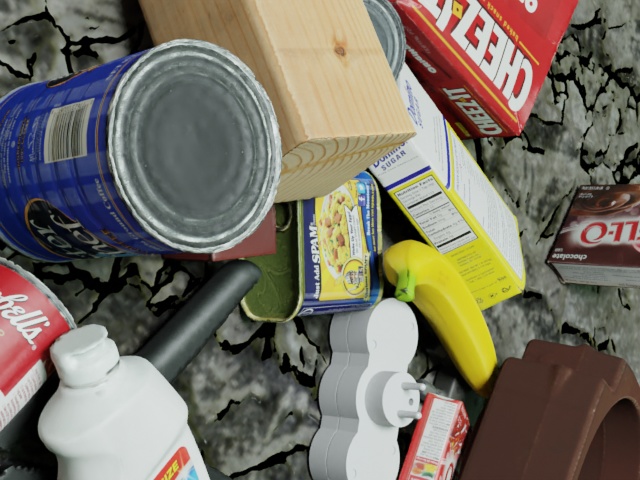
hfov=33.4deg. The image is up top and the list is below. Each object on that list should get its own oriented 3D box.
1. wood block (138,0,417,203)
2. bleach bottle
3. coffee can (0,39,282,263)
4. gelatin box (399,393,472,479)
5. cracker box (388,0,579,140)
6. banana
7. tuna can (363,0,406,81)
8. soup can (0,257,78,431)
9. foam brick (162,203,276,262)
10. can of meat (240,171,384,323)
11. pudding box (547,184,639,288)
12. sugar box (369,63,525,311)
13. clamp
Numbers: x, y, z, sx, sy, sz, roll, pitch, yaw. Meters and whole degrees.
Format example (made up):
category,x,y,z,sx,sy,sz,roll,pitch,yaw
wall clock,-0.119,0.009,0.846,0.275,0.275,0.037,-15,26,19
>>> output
category,x,y,z,sx,sy,sz,roll,pitch,yaw
wood block,-0.038,-0.132,0.611,0.090,0.090,0.206,-9,73,-44
bleach bottle,-0.098,0.163,0.565,0.102,0.068,0.251,-35,123,-40
coffee can,-0.103,-0.041,0.554,0.102,0.141,0.103,3,85,-43
gelatin box,0.086,0.162,0.771,0.089,0.030,0.073,65,42,-56
cracker box,0.125,-0.210,0.816,0.164,0.072,0.213,39,67,-35
banana,0.083,0.049,0.747,0.197,0.037,0.069,45,42,-52
tuna can,0.012,-0.129,0.713,0.086,0.034,0.086,-6,111,-15
soup can,-0.178,0.066,0.527,0.102,0.069,0.068,-51,120,-33
foam brick,-0.063,-0.027,0.652,0.052,0.051,0.078,-4,91,-44
can of meat,-0.005,0.001,0.702,0.083,0.058,0.102,-1,89,-45
pudding box,0.264,-0.004,0.913,0.039,0.114,0.090,50,57,-33
sugar box,0.087,-0.040,0.775,0.176,0.048,0.093,47,27,-28
clamp,-0.106,0.113,0.614,0.209,0.036,0.164,-17,104,-40
